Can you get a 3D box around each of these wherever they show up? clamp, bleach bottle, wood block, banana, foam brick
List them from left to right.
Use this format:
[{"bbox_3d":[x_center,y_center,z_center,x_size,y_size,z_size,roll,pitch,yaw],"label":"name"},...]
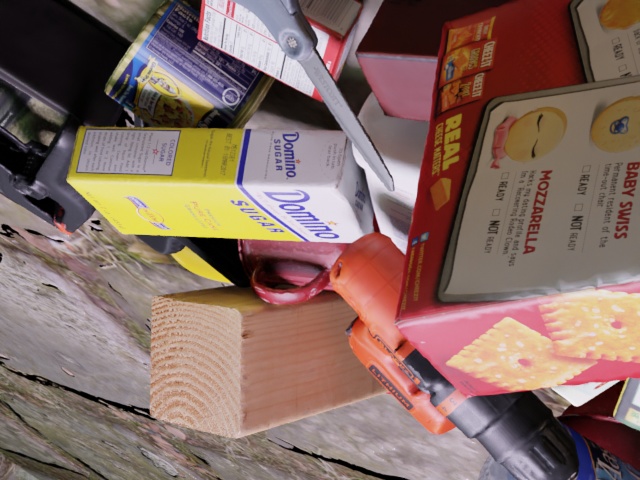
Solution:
[{"bbox_3d":[-0.211,-0.055,0.754,0.120,0.039,0.171,23,156,7],"label":"clamp"},{"bbox_3d":[-0.119,-0.025,0.844,0.164,0.036,0.210,60,155,-3],"label":"clamp"},{"bbox_3d":[-0.072,0.011,0.921,0.198,0.037,0.069,4,147,41],"label":"banana"},{"bbox_3d":[-0.024,0.081,0.815,0.090,0.091,0.205,6,-173,38],"label":"wood block"},{"bbox_3d":[0.082,-0.004,0.711,0.103,0.068,0.251,20,157,15],"label":"bleach bottle"},{"bbox_3d":[0.068,-0.096,0.554,0.078,0.053,0.051,11,151,33],"label":"foam brick"}]

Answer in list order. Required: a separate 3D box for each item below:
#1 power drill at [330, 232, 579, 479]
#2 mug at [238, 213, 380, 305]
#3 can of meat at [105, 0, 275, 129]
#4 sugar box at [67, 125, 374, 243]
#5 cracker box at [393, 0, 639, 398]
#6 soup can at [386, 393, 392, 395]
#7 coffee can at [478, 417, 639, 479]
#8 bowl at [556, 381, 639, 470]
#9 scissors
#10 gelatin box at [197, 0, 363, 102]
[{"bbox_3d":[0.080,0.084,0.682,0.184,0.057,0.187,49,172,9],"label":"power drill"},{"bbox_3d":[-0.005,0.001,0.748,0.082,0.117,0.093,6,132,29],"label":"mug"},{"bbox_3d":[-0.085,-0.103,0.690,0.084,0.057,0.102,35,155,-13],"label":"can of meat"},{"bbox_3d":[-0.059,-0.034,0.678,0.176,0.048,0.093,5,160,17],"label":"sugar box"},{"bbox_3d":[0.144,-0.035,0.406,0.214,0.164,0.072,-12,139,33],"label":"cracker box"},{"bbox_3d":[0.078,0.102,0.913,0.102,0.068,0.068,5,148,38],"label":"soup can"},{"bbox_3d":[0.204,0.210,0.821,0.140,0.102,0.103,32,155,-12],"label":"coffee can"},{"bbox_3d":[0.264,0.157,0.850,0.162,0.055,0.162,22,155,11],"label":"bowl"},{"bbox_3d":[-0.007,-0.120,0.548,0.202,0.016,0.096,46,136,-1],"label":"scissors"},{"bbox_3d":[-0.025,-0.127,0.614,0.089,0.030,0.073,29,156,3],"label":"gelatin box"}]
